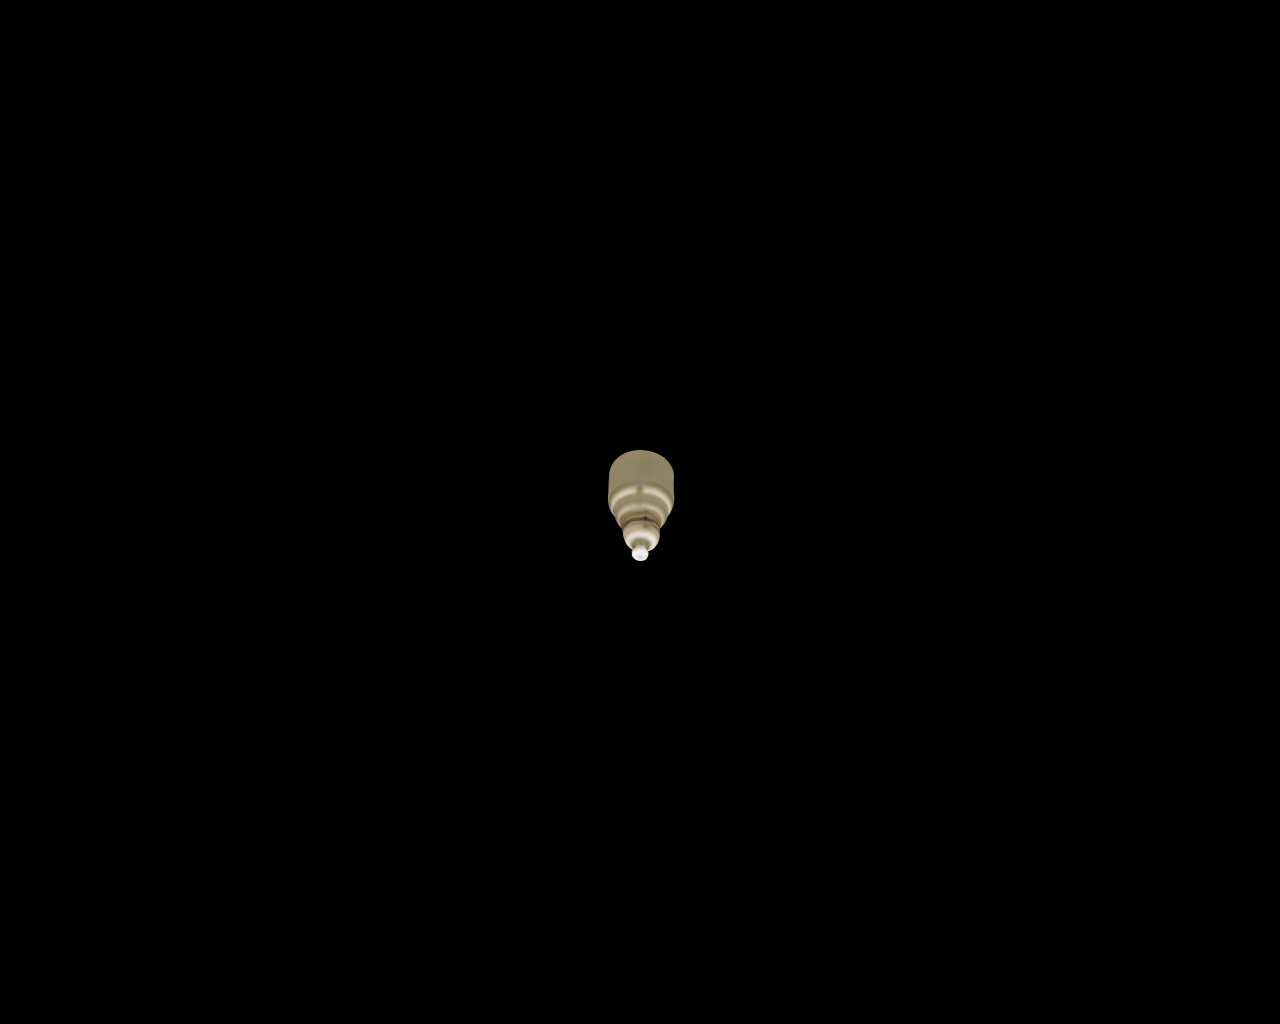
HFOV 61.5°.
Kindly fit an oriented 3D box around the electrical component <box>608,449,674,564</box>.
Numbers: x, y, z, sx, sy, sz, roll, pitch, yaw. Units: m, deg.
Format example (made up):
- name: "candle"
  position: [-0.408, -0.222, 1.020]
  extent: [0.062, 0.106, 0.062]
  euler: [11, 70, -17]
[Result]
- name: "electrical component"
  position: [0.001, -0.003, 0.650]
  extent: [0.040, 0.078, 0.040]
  euler: [0, -43, 0]
